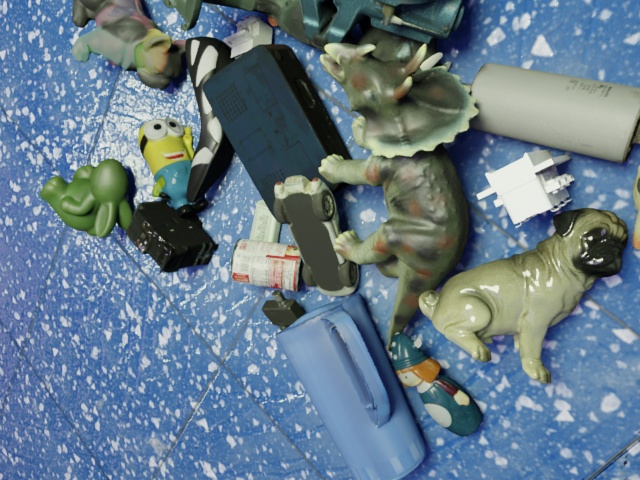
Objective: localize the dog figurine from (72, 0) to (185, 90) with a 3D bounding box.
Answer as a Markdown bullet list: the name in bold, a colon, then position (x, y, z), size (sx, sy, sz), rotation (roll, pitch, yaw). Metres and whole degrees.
- **dog figurine**: position (-0.304, -0.354, 0.905), size (0.219, 0.108, 0.191), rotation (11, 101, 28)

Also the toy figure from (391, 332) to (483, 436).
- **toy figure**: position (0.143, 0.184, 0.688), size (0.154, 0.058, 0.064), rotation (46, 118, -5)

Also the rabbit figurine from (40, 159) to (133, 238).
- **rabbit figurine**: position (-0.422, -0.080, 1.012), size (0.170, 0.121, 0.159), rotation (-26, 89, 36)

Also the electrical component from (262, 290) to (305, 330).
- **electrical component**: position (-0.058, 0.112, 0.831), size (0.063, 0.021, 0.093), rotation (-5, 132, 34)

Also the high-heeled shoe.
- **high-heeled shoe**: position (-0.198, -0.194, 0.855), size (0.145, 0.086, 0.248), rotation (31, 97, 7)

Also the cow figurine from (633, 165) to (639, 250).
- **cow figurine**: position (0.400, -0.049, 0.493), size (0.195, 0.085, 0.127), rotation (3, 105, 34)

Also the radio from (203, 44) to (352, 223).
- **radio**: position (-0.054, -0.152, 0.760), size (0.131, 0.073, 0.229), rotation (-27, 95, 33)

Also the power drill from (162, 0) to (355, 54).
- **power drill**: position (-0.086, -0.312, 0.702), size (0.232, 0.207, 0.086), rotation (53, 141, 29)

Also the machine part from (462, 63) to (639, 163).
- **machine part**: position (0.251, -0.139, 0.578), size (0.244, 0.079, 0.079), rotation (22, 109, 30)

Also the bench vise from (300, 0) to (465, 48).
- **bench vise**: position (0.055, -0.307, 0.546), size (0.224, 0.129, 0.240), rotation (30, 151, 12)

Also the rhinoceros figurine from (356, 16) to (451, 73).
- **rhinoceros figurine**: position (0.095, -0.261, 0.673), size (0.112, 0.073, 0.190), rotation (-30, 78, 22)

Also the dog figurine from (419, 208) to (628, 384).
- **dog figurine**: position (0.221, 0.035, 0.597), size (0.172, 0.121, 0.190), rotation (18, 105, -4)

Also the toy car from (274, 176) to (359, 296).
- **toy car**: position (-0.002, -0.002, 0.734), size (0.074, 0.056, 0.201), rotation (-3, 127, 26)

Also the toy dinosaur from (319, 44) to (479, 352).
- **toy dinosaur**: position (0.110, -0.039, 0.636), size (0.192, 0.131, 0.404), rotation (3, 117, 52)

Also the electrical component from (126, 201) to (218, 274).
- **electrical component**: position (-0.258, -0.011, 0.917), size (0.134, 0.115, 0.058), rotation (45, 117, 18)

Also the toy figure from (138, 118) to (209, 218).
- **toy figure**: position (-0.256, -0.123, 0.920), size (0.089, 0.082, 0.180), rotation (-26, 85, 32)
